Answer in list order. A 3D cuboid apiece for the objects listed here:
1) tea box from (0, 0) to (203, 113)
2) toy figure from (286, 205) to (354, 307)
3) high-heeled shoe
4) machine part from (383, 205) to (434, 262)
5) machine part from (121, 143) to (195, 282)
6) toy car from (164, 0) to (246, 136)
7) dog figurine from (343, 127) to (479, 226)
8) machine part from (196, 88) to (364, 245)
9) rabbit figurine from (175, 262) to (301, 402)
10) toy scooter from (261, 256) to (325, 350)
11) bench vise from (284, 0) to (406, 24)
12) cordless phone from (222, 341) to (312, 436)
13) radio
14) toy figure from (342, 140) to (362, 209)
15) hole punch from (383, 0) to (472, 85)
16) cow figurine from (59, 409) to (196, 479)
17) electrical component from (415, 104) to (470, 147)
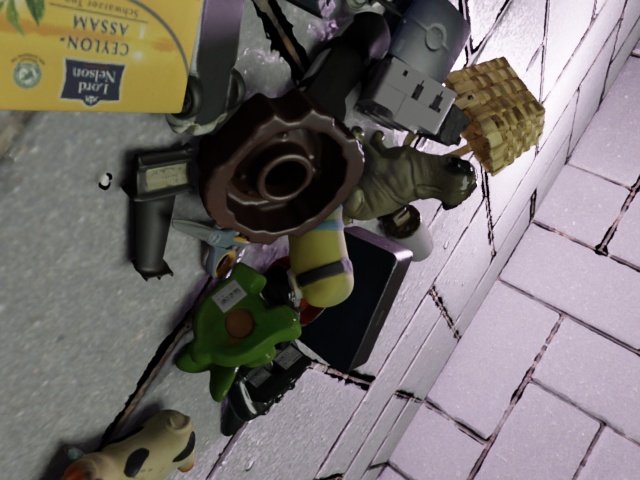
[{"bbox_3d":[-0.169,-0.142,0.362,0.169,0.068,0.098,-20,133,-54],"label":"tea box"},{"bbox_3d":[-0.003,-0.002,0.703,0.082,0.089,0.180,2,86,-44],"label":"toy figure"},{"bbox_3d":[-0.002,-0.168,0.668,0.248,0.086,0.145,-47,-158,27],"label":"high-heeled shoe"},{"bbox_3d":[0.184,-0.011,1.106,0.079,0.079,0.243,-58,154,-4],"label":"machine part"},{"bbox_3d":[-0.161,-0.025,0.531,0.084,0.039,0.138,-35,143,-55],"label":"machine part"},{"bbox_3d":[-0.097,-0.186,0.460,0.073,0.056,0.201,-34,145,-52],"label":"toy car"},{"bbox_3d":[0.123,-0.069,0.813,0.121,0.191,0.172,-23,138,-50],"label":"dog figurine"},{"bbox_3d":[-0.042,-0.075,0.575,0.179,0.056,0.179,-17,140,-15],"label":"machine part"},{"bbox_3d":[-0.103,0.135,0.712,0.159,0.121,0.170,-49,167,-14],"label":"rabbit figurine"},{"bbox_3d":[-0.027,0.078,0.823,0.135,0.075,0.183,-37,148,-32],"label":"toy scooter"},{"bbox_3d":[0.030,-0.328,0.472,0.240,0.129,0.223,-60,156,9],"label":"bench vise"},{"bbox_3d":[-0.099,0.252,0.895,0.146,0.089,0.184,-34,155,-43],"label":"cordless phone"},{"bbox_3d":[0.051,0.097,0.918,0.073,0.131,0.229,-7,122,-59],"label":"radio"},{"bbox_3d":[0.016,-0.073,0.769,0.064,0.058,0.154,-10,127,-45],"label":"toy figure"},{"bbox_3d":[0.140,-0.281,0.748,0.142,0.092,0.115,-59,150,5],"label":"hole punch"},{"bbox_3d":[-0.236,0.274,0.648,0.195,0.086,0.127,-24,143,-46],"label":"cow figurine"},{"bbox_3d":[0.159,-0.193,0.834,0.134,0.115,0.058,1,111,-61],"label":"electrical component"}]
